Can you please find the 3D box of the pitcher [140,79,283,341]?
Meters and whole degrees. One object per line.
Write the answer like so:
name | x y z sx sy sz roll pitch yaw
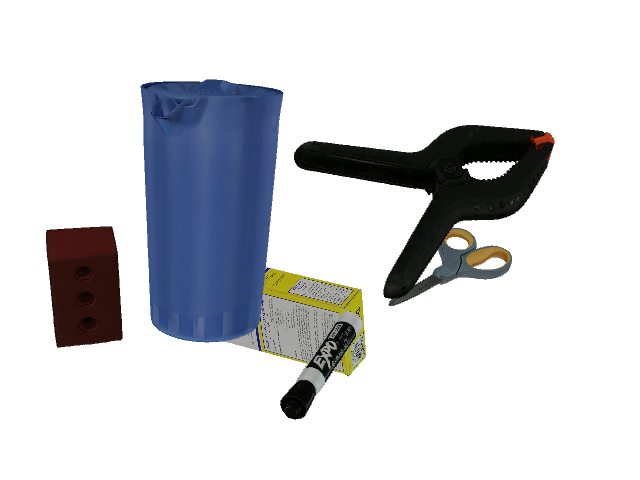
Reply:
pitcher | -0.102 -0.034 1.034 0.149 0.243 0.145 -1 15 -18

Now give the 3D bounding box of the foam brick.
foam brick | -0.183 0.035 0.830 0.053 0.078 0.051 -6 27 -13

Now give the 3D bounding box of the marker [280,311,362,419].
marker | 0.001 0.085 0.737 0.020 0.020 0.121 0 25 23

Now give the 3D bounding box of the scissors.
scissors | 0.132 0.027 1.214 0.201 0.016 0.096 -11 41 -33

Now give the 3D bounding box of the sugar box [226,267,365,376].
sugar box | -0.039 0.081 1.164 0.176 0.093 0.048 15 36 28

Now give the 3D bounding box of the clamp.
clamp | 0.102 -0.038 0.856 0.209 0.165 0.036 -14 -37 -15
